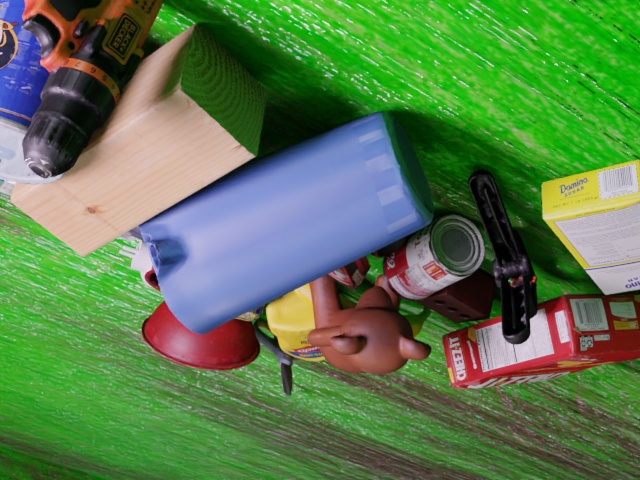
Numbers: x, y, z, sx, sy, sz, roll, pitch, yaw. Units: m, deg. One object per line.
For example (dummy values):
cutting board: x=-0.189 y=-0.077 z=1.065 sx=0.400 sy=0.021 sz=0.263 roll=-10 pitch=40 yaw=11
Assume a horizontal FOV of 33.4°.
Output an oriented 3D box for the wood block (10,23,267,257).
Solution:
wood block: x=-0.154 y=-0.080 z=0.905 sx=0.206 sy=0.090 sz=0.090 roll=-27 pitch=127 yaw=29

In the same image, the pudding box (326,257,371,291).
pudding box: x=-0.007 y=0.001 z=1.132 sx=0.114 sy=0.039 sz=0.090 roll=29 pitch=164 yaw=26

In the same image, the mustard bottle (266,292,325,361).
mustard bottle: x=-0.010 y=0.119 z=1.411 sx=0.096 sy=0.058 sz=0.191 roll=-14 pitch=158 yaw=1

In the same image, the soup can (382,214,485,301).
soup can: x=0.119 y=0.020 z=1.119 sx=0.068 sy=0.068 sz=0.102 roll=20 pitch=155 yaw=-18

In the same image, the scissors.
scissors: x=-0.062 y=0.154 z=1.445 sx=0.096 sy=0.016 sz=0.201 roll=29 pitch=-165 yaw=3

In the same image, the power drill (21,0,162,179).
power drill: x=-0.212 y=-0.160 z=0.749 sx=0.057 sy=0.184 sz=0.187 roll=-13 pitch=137 yaw=43

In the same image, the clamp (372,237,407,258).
clamp: x=0.038 y=-0.030 z=1.085 sx=0.120 sy=0.039 sz=0.171 roll=24 pitch=160 yaw=14

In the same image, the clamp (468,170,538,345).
clamp: x=0.187 y=0.020 z=1.054 sx=0.036 sy=0.164 sz=0.209 roll=-14 pitch=173 yaw=15

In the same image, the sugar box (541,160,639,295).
sugar box: x=0.282 y=-0.007 z=0.999 sx=0.093 sy=0.048 sz=0.176 roll=-12 pitch=150 yaw=28

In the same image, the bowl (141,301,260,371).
bowl: x=-0.152 y=0.108 z=1.410 sx=0.162 sy=0.055 sz=0.162 roll=12 pitch=-159 yaw=-5

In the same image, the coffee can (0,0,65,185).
coffee can: x=-0.236 y=-0.130 z=0.858 sx=0.103 sy=0.140 sz=0.103 roll=10 pitch=157 yaw=4

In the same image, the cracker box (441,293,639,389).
cracker box: x=0.268 y=0.115 z=1.200 sx=0.163 sy=0.072 sz=0.214 roll=0 pitch=164 yaw=-31

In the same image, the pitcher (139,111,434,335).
pitcher: x=-0.025 y=-0.019 z=0.955 sx=0.243 sy=0.149 sz=0.145 roll=-23 pitch=123 yaw=14

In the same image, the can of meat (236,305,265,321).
can of meat: x=-0.114 y=0.061 z=1.343 sx=0.102 sy=0.057 sz=0.084 roll=14 pitch=160 yaw=-3

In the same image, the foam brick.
foam brick: x=0.152 y=0.056 z=1.205 sx=0.078 sy=0.051 sz=0.053 roll=29 pitch=152 yaw=-34

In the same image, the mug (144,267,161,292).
mug: x=-0.147 y=0.012 z=1.213 sx=0.093 sy=0.081 sz=0.117 roll=9 pitch=157 yaw=7

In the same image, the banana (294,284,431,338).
banana: x=0.046 y=0.088 z=1.307 sx=0.197 sy=0.069 sz=0.037 roll=20 pitch=125 yaw=-15
